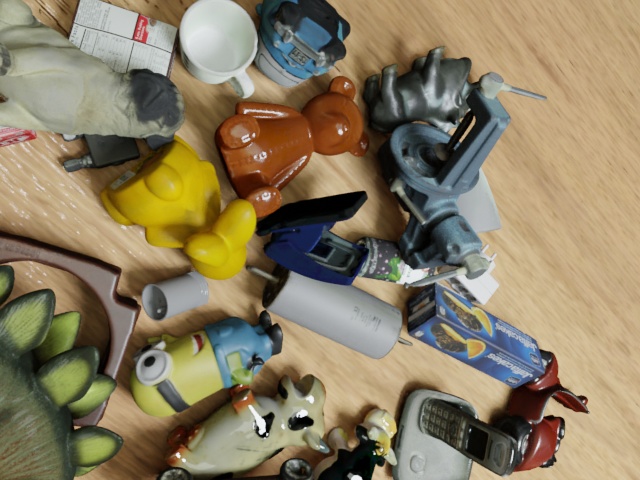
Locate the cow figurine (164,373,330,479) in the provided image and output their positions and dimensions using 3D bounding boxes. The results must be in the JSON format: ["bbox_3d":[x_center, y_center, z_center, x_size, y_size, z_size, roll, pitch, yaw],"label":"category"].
[{"bbox_3d":[-0.074,0.235,0.654,0.195,0.085,0.127,-36,105,-11],"label":"cow figurine"}]

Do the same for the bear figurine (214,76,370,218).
[{"bbox_3d":[-0.021,-0.118,0.642,0.196,0.132,0.120,-18,112,-12],"label":"bear figurine"}]

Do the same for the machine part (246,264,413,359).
[{"bbox_3d":[0.017,0.086,0.683,0.243,0.079,0.079,28,83,-17],"label":"machine part"}]

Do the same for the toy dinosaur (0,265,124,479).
[{"bbox_3d":[-0.300,0.136,0.480,0.198,0.105,0.470,-27,109,-23],"label":"toy dinosaur"}]

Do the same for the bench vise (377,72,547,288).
[{"bbox_3d":[0.153,-0.077,0.632,0.129,0.240,0.224,2,51,-22],"label":"bench vise"}]

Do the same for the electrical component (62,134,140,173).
[{"bbox_3d":[-0.243,-0.123,0.606,0.102,0.045,0.078,-13,94,-18],"label":"electrical component"}]

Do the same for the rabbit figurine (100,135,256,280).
[{"bbox_3d":[-0.135,-0.023,0.605,0.122,0.163,0.173,-46,123,-24],"label":"rabbit figurine"}]

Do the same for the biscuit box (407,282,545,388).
[{"bbox_3d":[0.217,0.135,0.747,0.202,0.063,0.059,28,42,-19],"label":"biscuit box"}]

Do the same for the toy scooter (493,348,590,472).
[{"bbox_3d":[0.337,0.262,0.802,0.135,0.075,0.184,25,79,-20],"label":"toy scooter"}]

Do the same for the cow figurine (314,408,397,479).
[{"bbox_3d":[0.041,0.288,0.688,0.167,0.098,0.068,-43,98,-12],"label":"cow figurine"}]

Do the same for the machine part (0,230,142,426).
[{"bbox_3d":[-0.311,0.103,0.570,0.201,0.087,0.201,19,85,-17],"label":"machine part"}]

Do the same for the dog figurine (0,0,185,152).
[{"bbox_3d":[-0.247,-0.167,0.536,0.190,0.121,0.172,-7,65,-48],"label":"dog figurine"}]

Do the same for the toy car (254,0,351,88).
[{"bbox_3d":[-0.030,-0.235,0.641,0.109,0.162,0.103,29,127,-25],"label":"toy car"}]

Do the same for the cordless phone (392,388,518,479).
[{"bbox_3d":[0.179,0.282,0.689,0.089,0.184,0.146,14,87,-23],"label":"cordless phone"}]

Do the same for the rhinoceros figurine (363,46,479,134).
[{"bbox_3d":[0.152,-0.196,0.723,0.190,0.073,0.112,-17,96,-17],"label":"rhinoceros figurine"}]

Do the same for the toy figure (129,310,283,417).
[{"bbox_3d":[-0.132,0.146,0.635,0.180,0.082,0.089,-15,95,-20],"label":"toy figure"}]

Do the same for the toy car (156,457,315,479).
[{"bbox_3d":[-0.097,0.294,0.594,0.202,0.053,0.089,5,115,-21],"label":"toy car"}]

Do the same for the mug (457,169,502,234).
[{"bbox_3d":[0.187,-0.057,0.744,0.110,0.081,0.107,-9,85,15],"label":"mug"}]

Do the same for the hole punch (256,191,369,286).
[{"bbox_3d":[-0.001,-0.002,0.637,0.116,0.142,0.092,-4,109,19],"label":"hole punch"}]
